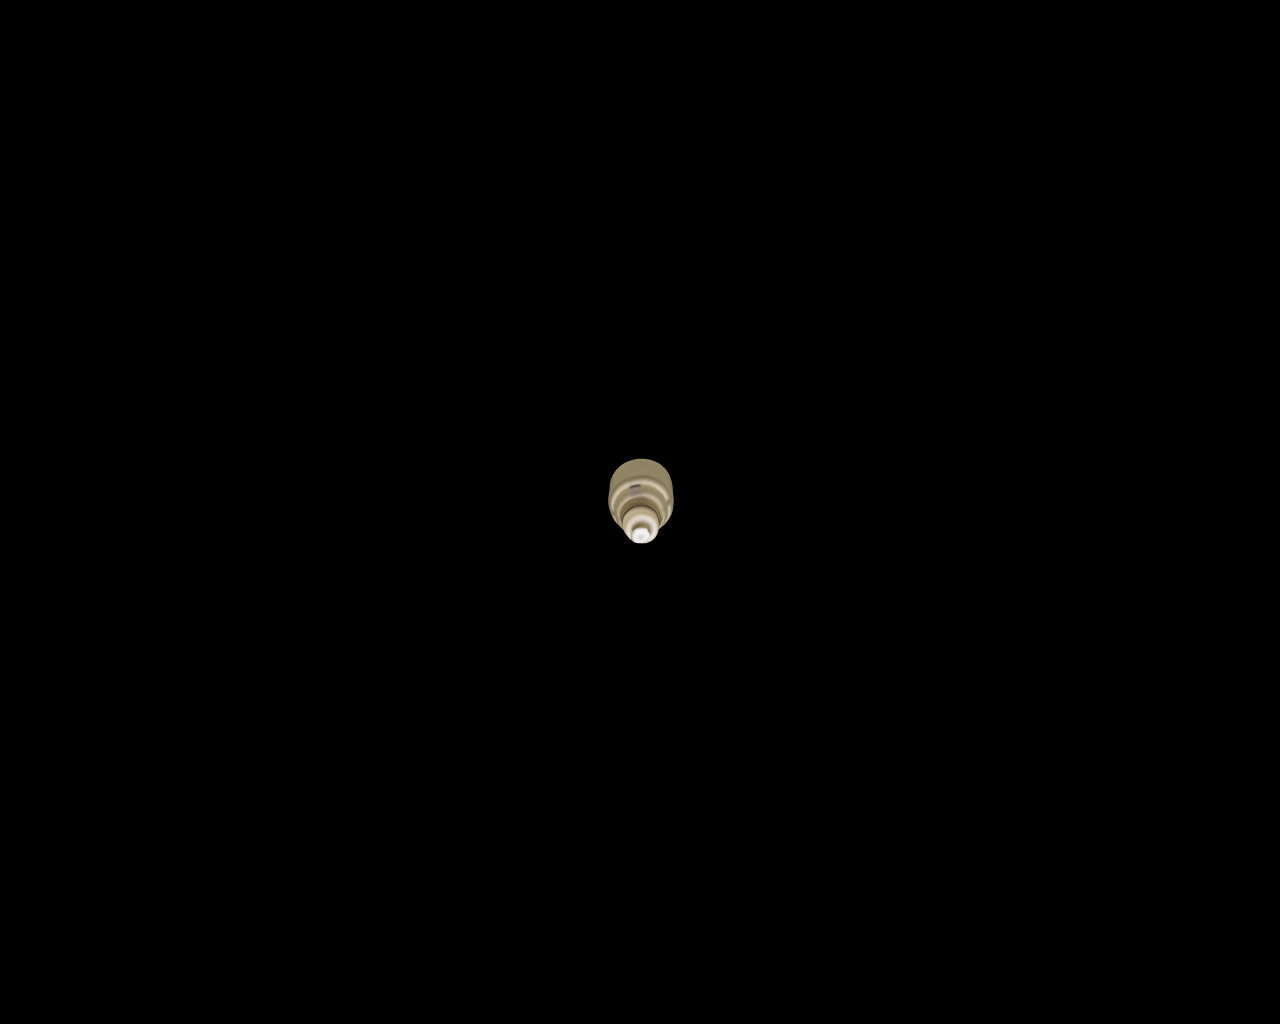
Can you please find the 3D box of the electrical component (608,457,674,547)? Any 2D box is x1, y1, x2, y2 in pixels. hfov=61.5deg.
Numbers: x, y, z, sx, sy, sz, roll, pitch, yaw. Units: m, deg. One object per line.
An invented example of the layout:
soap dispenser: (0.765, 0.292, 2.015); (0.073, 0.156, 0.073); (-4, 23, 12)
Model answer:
electrical component: (0.001, -0.003, 0.650); (0.040, 0.040, 0.078); (0, 27, 0)
